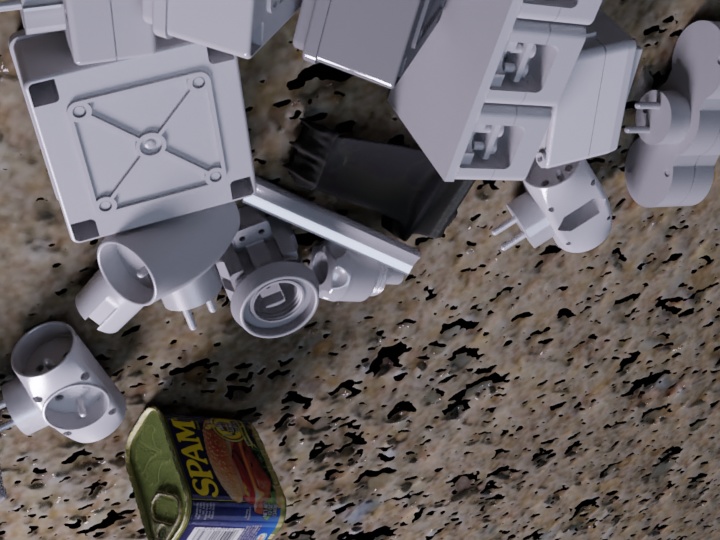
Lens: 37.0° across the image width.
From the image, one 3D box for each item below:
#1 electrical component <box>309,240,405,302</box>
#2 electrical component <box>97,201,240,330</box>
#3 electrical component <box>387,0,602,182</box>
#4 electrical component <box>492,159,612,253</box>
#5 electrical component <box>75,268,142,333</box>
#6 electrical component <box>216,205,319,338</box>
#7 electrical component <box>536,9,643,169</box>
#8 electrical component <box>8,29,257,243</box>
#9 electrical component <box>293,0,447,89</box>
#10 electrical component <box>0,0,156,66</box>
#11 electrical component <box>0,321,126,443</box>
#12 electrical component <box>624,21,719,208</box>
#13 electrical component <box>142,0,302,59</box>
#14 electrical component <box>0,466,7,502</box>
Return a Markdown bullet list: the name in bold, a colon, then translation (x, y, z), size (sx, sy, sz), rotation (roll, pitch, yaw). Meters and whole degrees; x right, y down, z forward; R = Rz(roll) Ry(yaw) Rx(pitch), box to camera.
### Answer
- **electrical component**: translation (0.000, 0.000, 0.720), size (0.062, 0.043, 0.043), rotation (3, 128, -31)
- **electrical component**: translation (-0.105, -0.003, 0.630), size (0.077, 0.044, 0.079), rotation (-45, 128, -41)
- **electrical component**: translation (0.079, -0.135, 0.603), size (0.062, 0.089, 0.150), rotation (-1, 130, -26)
- **electrical component**: translation (0.129, -0.041, 0.748), size (0.079, 0.043, 0.077), rotation (-33, 136, 5)
- **electrical component**: translation (-0.147, 0.011, 0.660), size (0.040, 0.040, 0.046), rotation (26, 120, -41)
- **electrical component**: translation (-0.059, 0.006, 0.685), size (0.058, 0.057, 0.078), rotation (-21, 136, -8)
- **electrical component**: translation (0.131, -0.121, 0.662), size (0.061, 0.061, 0.096), rotation (-15, 135, -15)
- **electrical component**: translation (-0.118, -0.082, 0.576), size (0.109, 0.056, 0.108), rotation (-16, 135, -13)
- **electrical component**: translation (0.019, -0.162, 0.530), size (0.056, 0.108, 0.108), rotation (22, 126, 5)
- **electrical component**: translation (-0.143, -0.132, 0.509), size (0.077, 0.065, 0.047), rotation (-12, 134, -17)
- **electrical component**: translation (-0.202, 0.081, 0.690), size (0.079, 0.044, 0.077), rotation (-26, 136, -3)
- **electrical component**: translation (0.213, -0.103, 0.727), size (0.074, 0.052, 0.138), rotation (-3, 131, -24)
- **electrical component**: translation (-0.049, -0.169, 0.489), size (0.056, 0.108, 0.108), rotation (19, 130, 10)
- **electrical component**: translation (-0.286, 0.139, 0.689), size (0.096, 0.061, 0.061), rotation (-38, 136, 10)
